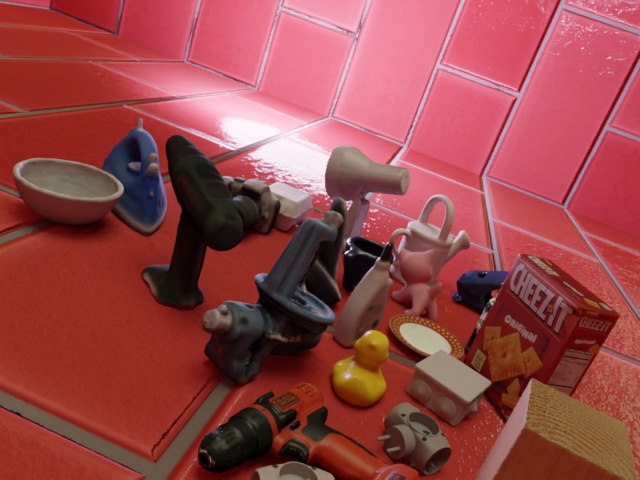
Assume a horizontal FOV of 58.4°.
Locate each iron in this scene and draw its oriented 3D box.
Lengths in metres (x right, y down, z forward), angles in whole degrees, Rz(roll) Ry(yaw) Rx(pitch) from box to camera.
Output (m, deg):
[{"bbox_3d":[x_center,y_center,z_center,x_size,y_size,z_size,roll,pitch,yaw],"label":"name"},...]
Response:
[{"bbox_3d":[-0.329,-0.127,1.064,0.119,0.141,0.257,7,24,-32],"label":"iron"}]

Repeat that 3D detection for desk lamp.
[{"bbox_3d":[0.095,-0.079,1.233,0.202,0.213,0.118,28,22,22],"label":"desk lamp"}]

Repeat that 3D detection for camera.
[{"bbox_3d":[-0.162,-0.072,1.139,0.143,0.101,0.137,23,21,7],"label":"camera"}]

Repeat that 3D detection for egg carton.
[{"bbox_3d":[-0.081,-0.077,1.271,0.107,0.069,0.150,23,21,9],"label":"egg carton"}]

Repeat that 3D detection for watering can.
[{"bbox_3d":[0.229,-0.001,1.188,0.173,0.194,0.100,-1,29,-44],"label":"watering can"}]

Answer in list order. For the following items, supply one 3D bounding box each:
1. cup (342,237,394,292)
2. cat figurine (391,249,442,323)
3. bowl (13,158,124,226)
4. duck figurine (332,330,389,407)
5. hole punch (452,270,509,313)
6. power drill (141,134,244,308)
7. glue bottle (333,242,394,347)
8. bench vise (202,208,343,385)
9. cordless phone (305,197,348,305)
[{"bbox_3d":[0.071,0.055,1.042,0.091,0.095,0.118,32,24,30],"label":"cup"},{"bbox_3d":[0.187,0.074,1.068,0.067,0.118,0.127,10,23,-25],"label":"cat figurine"},{"bbox_3d":[-0.413,-0.070,0.939,0.167,0.075,0.167,18,21,-7],"label":"bowl"},{"bbox_3d":[0.062,0.165,0.769,0.077,0.086,0.105,23,21,9],"label":"duck figurine"},{"bbox_3d":[0.339,0.095,1.194,0.101,0.091,0.109,27,22,18],"label":"hole punch"},{"bbox_3d":[-0.192,-0.021,0.827,0.076,0.208,0.228,2,27,-39],"label":"power drill"},{"bbox_3d":[0.078,0.081,0.871,0.078,0.173,0.037,-3,30,-46],"label":"glue bottle"},{"bbox_3d":[-0.042,0.070,0.719,0.121,0.220,0.208,26,21,16],"label":"bench vise"},{"bbox_3d":[0.009,0.004,0.985,0.094,0.185,0.147,12,22,-20],"label":"cordless phone"}]
